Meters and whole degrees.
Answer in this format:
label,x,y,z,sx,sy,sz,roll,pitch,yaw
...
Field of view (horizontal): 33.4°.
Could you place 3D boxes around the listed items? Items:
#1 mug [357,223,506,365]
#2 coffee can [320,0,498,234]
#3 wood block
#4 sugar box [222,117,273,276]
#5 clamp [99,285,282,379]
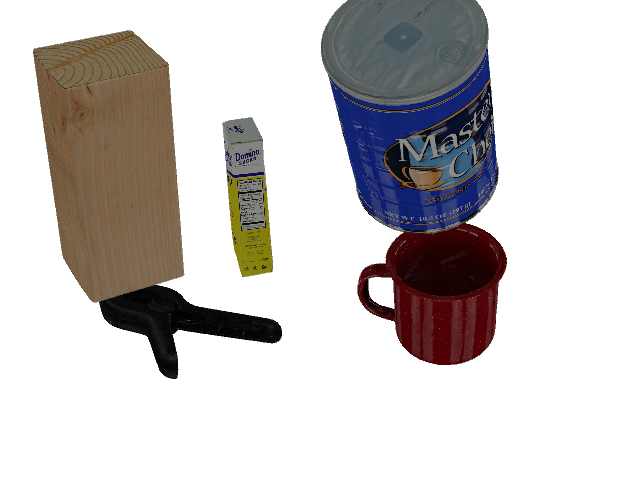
label,x,y,z,sx,sy,sz,roll,pitch,yaw
mug,0.087,0.044,0.851,0.117,0.081,0.093,1,41,8
coffee can,0.063,-0.086,0.704,0.103,0.102,0.140,0,-34,13
wood block,-0.181,-0.063,0.924,0.090,0.206,0.090,-17,36,-24
sugar box,-0.091,-0.054,1.318,0.048,0.176,0.093,-10,24,-8
clamp,-0.168,0.084,1.120,0.210,0.036,0.164,19,20,28
